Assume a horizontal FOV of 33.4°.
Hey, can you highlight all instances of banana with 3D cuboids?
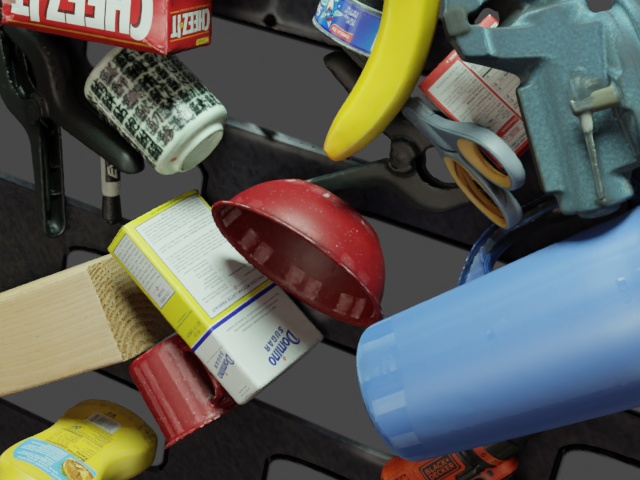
[{"bbox_3d":[0.044,-0.143,0.721,0.069,0.037,0.198,7,119,3],"label":"banana"}]

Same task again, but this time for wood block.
[{"bbox_3d":[-0.248,0.080,1.004,0.206,0.090,0.091,-18,96,31],"label":"wood block"}]

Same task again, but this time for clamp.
[{"bbox_3d":[-0.237,-0.119,0.957,0.165,0.036,0.210,-20,91,43],"label":"clamp"},{"bbox_3d":[0.064,-0.078,0.822,0.172,0.039,0.120,11,115,18],"label":"clamp"}]

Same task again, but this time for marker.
[{"bbox_3d":[-0.190,-0.072,0.966,0.020,0.020,0.121,11,110,24],"label":"marker"}]

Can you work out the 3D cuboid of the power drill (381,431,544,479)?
[{"bbox_3d":[0.163,0.215,0.851,0.185,0.057,0.188,-39,84,32],"label":"power drill"}]

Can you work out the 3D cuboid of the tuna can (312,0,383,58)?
[{"bbox_3d":[0.040,-0.160,0.780,0.086,0.086,0.034,31,116,16],"label":"tuna can"}]

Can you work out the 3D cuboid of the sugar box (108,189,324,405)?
[{"bbox_3d":[-0.088,0.046,0.905,0.176,0.093,0.048,51,135,5],"label":"sugar box"}]

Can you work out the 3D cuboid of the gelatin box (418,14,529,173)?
[{"bbox_3d":[0.128,-0.105,0.771,0.073,0.030,0.089,-45,83,6],"label":"gelatin box"}]

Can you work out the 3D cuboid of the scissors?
[{"bbox_3d":[0.078,-0.091,0.755,0.202,0.016,0.096,50,165,3],"label":"scissors"}]

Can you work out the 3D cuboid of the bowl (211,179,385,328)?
[{"bbox_3d":[-0.006,0.001,0.844,0.162,0.162,0.055,29,73,17],"label":"bowl"}]

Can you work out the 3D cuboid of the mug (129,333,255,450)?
[{"bbox_3d":[-0.113,0.124,0.941,0.081,0.093,0.117,59,152,5],"label":"mug"}]

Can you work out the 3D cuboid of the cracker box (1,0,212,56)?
[{"bbox_3d":[-0.163,-0.259,0.801,0.164,0.072,0.214,15,114,24],"label":"cracker box"}]

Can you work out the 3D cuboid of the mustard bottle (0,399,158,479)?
[{"bbox_3d":[-0.240,0.214,0.981,0.096,0.191,0.058,24,115,20],"label":"mustard bottle"}]

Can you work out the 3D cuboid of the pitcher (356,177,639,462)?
[{"bbox_3d":[0.150,0.064,0.758,0.243,0.149,0.145,-23,104,25],"label":"pitcher"}]
